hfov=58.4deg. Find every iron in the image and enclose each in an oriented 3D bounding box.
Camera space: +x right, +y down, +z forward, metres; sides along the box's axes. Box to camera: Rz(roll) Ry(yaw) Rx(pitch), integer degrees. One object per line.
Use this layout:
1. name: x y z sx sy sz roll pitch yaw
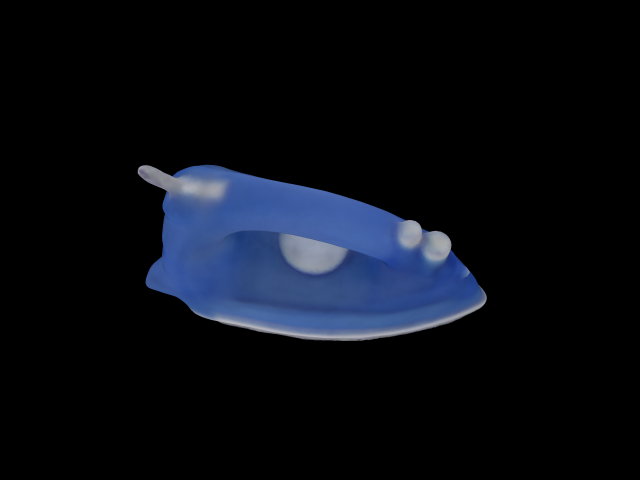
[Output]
1. iron: 0.004 0.001 0.400 0.258 0.141 0.119 10 70 4
